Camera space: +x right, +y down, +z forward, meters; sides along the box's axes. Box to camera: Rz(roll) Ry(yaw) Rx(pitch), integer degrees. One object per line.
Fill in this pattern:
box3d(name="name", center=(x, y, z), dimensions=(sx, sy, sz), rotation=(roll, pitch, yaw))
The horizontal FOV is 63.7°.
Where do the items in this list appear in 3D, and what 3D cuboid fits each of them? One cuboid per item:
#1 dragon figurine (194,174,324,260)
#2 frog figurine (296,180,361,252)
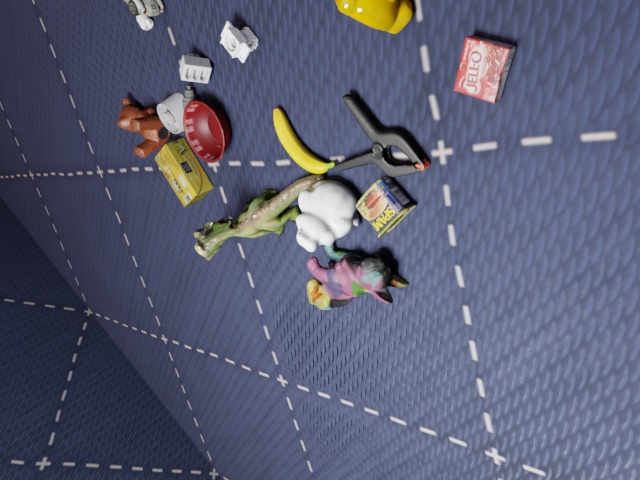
box3d(name="dragon figurine", center=(-0.179, -0.044, 1.220), dimensions=(0.404, 0.246, 0.122), rotation=(-35, 83, 51))
box3d(name="frog figurine", center=(0.003, -0.055, 1.091), dimensions=(0.138, 0.162, 0.120), rotation=(44, 135, 15))
